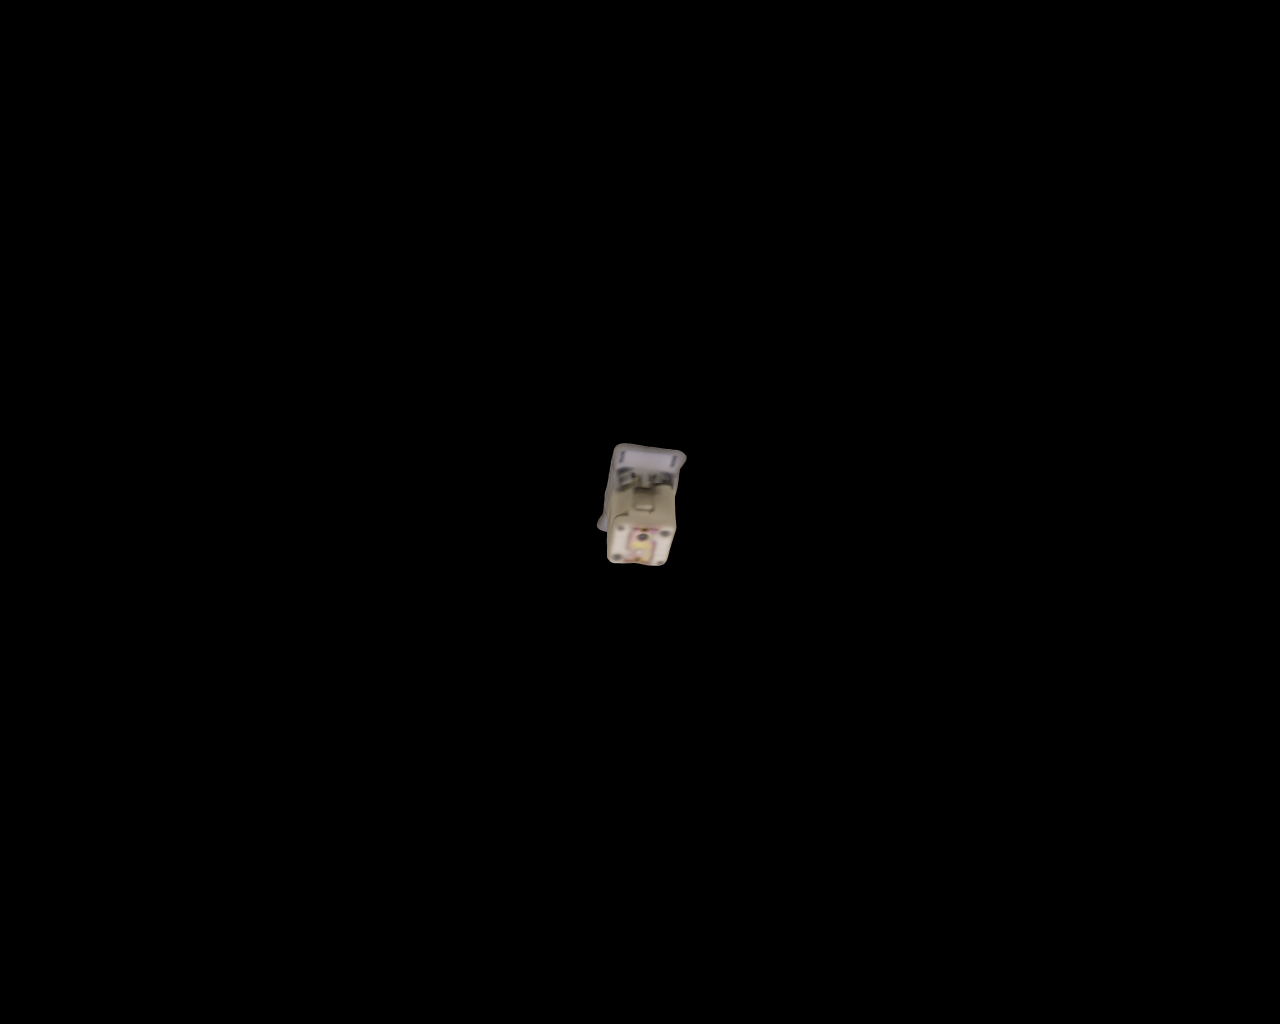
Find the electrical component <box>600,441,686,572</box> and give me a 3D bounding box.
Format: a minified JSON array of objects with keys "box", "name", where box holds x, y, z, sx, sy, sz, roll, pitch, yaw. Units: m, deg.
[{"box":[0.001,-0.003,0.650,0.042,0.064,0.080,5,-40,-6],"name":"electrical component"}]
